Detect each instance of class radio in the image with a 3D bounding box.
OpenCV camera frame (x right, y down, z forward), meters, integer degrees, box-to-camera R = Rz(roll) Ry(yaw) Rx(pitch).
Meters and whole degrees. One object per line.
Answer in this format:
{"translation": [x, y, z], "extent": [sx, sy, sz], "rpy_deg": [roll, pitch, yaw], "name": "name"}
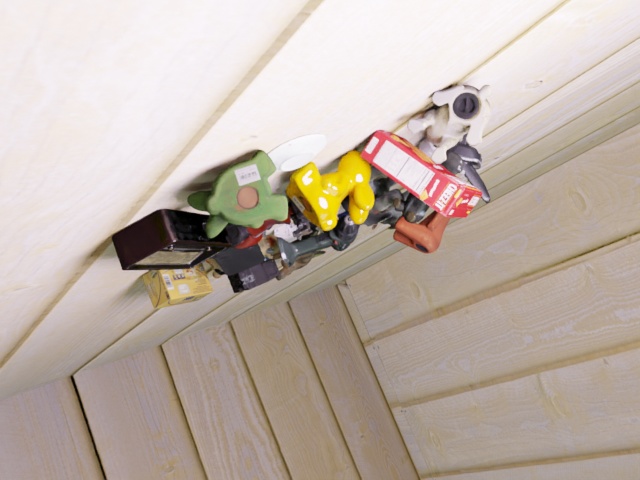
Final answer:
{"translation": [-0.283, 0.003, 1.066], "extent": [0.131, 0.073, 0.229], "rpy_deg": [-26, 171, 17], "name": "radio"}

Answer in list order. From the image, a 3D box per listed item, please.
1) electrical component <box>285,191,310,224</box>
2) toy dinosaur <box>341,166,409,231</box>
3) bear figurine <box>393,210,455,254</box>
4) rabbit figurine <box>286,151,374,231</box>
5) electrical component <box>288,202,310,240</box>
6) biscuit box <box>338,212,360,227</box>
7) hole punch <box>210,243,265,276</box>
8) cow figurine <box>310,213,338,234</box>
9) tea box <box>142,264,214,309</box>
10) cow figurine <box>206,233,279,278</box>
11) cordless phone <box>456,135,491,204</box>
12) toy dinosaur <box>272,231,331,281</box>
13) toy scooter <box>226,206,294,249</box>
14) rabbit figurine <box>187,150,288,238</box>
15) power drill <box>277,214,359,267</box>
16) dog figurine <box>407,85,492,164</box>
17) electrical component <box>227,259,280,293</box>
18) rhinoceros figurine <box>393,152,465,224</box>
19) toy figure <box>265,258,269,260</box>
{"translation": [-0.032, -0.080, 1.221], "extent": [0.048, 0.075, 0.119], "rpy_deg": [-26, 173, 6], "name": "electrical component"}
{"translation": [0.122, -0.105, 1.348], "extent": [0.192, 0.131, 0.404], "rpy_deg": [-29, 163, 25], "name": "toy dinosaur"}
{"translation": [0.287, -0.068, 1.365], "extent": [0.196, 0.132, 0.120], "rpy_deg": [-59, 167, -11], "name": "bear figurine"}
{"translation": [0.040, -0.109, 1.074], "extent": [0.173, 0.162, 0.121], "rpy_deg": [-40, 167, -21], "name": "rabbit figurine"}
{"translation": [-0.056, -0.048, 1.287], "extent": [0.045, 0.102, 0.078], "rpy_deg": [-28, 145, 10], "name": "electrical component"}
{"translation": [0.086, -0.042, 1.737], "extent": [0.063, 0.059, 0.202], "rpy_deg": [-23, 170, -5], "name": "biscuit box"}
{"translation": [-0.206, 0.011, 1.314], "extent": [0.142, 0.092, 0.115], "rpy_deg": [-19, 147, -3], "name": "hole punch"}
{"translation": [0.007, -0.050, 1.485], "extent": [0.098, 0.068, 0.167], "rpy_deg": [-19, 168, 6], "name": "cow figurine"}
{"translation": [-0.370, 0.115, 1.407], "extent": [0.068, 0.098, 0.169], "rpy_deg": [-29, 167, 24], "name": "tea box"}
{"translation": [-0.197, 0.032, 1.419], "extent": [0.195, 0.085, 0.127], "rpy_deg": [-19, 176, -20], "name": "cow figurine"}
{"translation": [0.392, -0.173, 1.385], "extent": [0.089, 0.184, 0.146], "rpy_deg": [-31, 169, 14], "name": "cordless phone"}
{"translation": [-0.073, 0.047, 1.735], "extent": [0.198, 0.105, 0.471], "rpy_deg": [-24, 176, -19], "name": "toy dinosaur"}
{"translation": [-0.126, -0.043, 1.203], "extent": [0.184, 0.075, 0.135], "rpy_deg": [-35, 167, 30], "name": "toy scooter"}
{"translation": [-0.138, -0.065, 0.934], "extent": [0.159, 0.121, 0.170], "rpy_deg": [-28, -175, -6], "name": "rabbit figurine"}
{"translation": [-0.003, -0.004, 1.370], "extent": [0.207, 0.086, 0.232], "rpy_deg": [-23, 169, 0], "name": "power drill"}
{"translation": [0.273, -0.241, 1.056], "extent": [0.172, 0.121, 0.190], "rpy_deg": [-26, -175, 30], "name": "dog figurine"}
{"translation": [-0.187, 0.099, 1.480], "extent": [0.115, 0.058, 0.134], "rpy_deg": [-20, -179, -26], "name": "electrical component"}
{"translation": [0.252, -0.116, 1.219], "extent": [0.112, 0.073, 0.190], "rpy_deg": [9, 123, -51], "name": "rhinoceros figurine"}
{"translation": [-0.209, 0.047, 1.550], "extent": [0.154, 0.058, 0.064], "rpy_deg": [-16, 129, -31], "name": "toy figure"}
